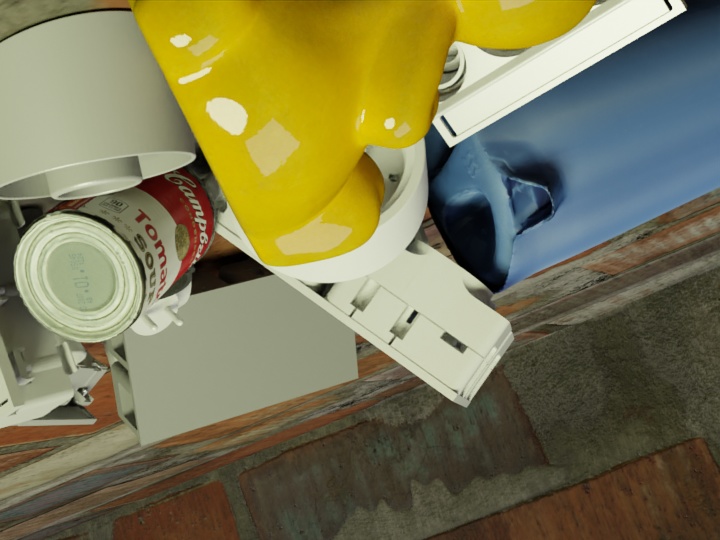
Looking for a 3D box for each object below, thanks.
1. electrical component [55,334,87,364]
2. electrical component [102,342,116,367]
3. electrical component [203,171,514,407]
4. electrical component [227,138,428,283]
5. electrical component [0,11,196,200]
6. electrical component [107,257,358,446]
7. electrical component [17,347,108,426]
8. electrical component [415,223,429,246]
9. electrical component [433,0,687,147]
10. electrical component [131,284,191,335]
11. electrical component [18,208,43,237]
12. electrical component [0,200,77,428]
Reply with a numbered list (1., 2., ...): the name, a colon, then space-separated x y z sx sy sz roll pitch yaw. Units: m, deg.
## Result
1. electrical component: -0.210 0.033 0.704 0.044 0.065 0.044 -20 168 -5
2. electrical component: -0.125 0.050 0.945 0.186 0.060 0.105 -16 168 -21
3. electrical component: 0.000 0.000 0.631 0.060 0.186 0.105 -55 167 -2
4. electrical component: -0.017 -0.054 0.545 0.108 0.108 0.060 -19 162 -7
5. electrical component: -0.120 -0.066 0.468 0.099 0.064 0.099 -12 180 0
6. electrical component: -0.100 0.052 0.844 0.186 0.105 0.060 -14 -159 -27
7. electrical component: -0.257 0.085 0.856 0.063 0.079 0.121 -51 166 2
8. electrical component: 0.006 -0.030 0.799 0.061 0.061 0.096 -11 165 -40
9. electrical component: 0.069 -0.119 0.470 0.121 0.078 0.063 -28 -165 33
10. electrical component: -0.149 0.019 0.729 0.077 0.079 0.044 -11 126 -38
11. electrical component: -0.226 0.013 0.605 0.113 0.057 0.078 -15 167 -26
12. electrical component: -0.192 0.019 0.530 0.063 0.121 0.079 -12 166 -47
